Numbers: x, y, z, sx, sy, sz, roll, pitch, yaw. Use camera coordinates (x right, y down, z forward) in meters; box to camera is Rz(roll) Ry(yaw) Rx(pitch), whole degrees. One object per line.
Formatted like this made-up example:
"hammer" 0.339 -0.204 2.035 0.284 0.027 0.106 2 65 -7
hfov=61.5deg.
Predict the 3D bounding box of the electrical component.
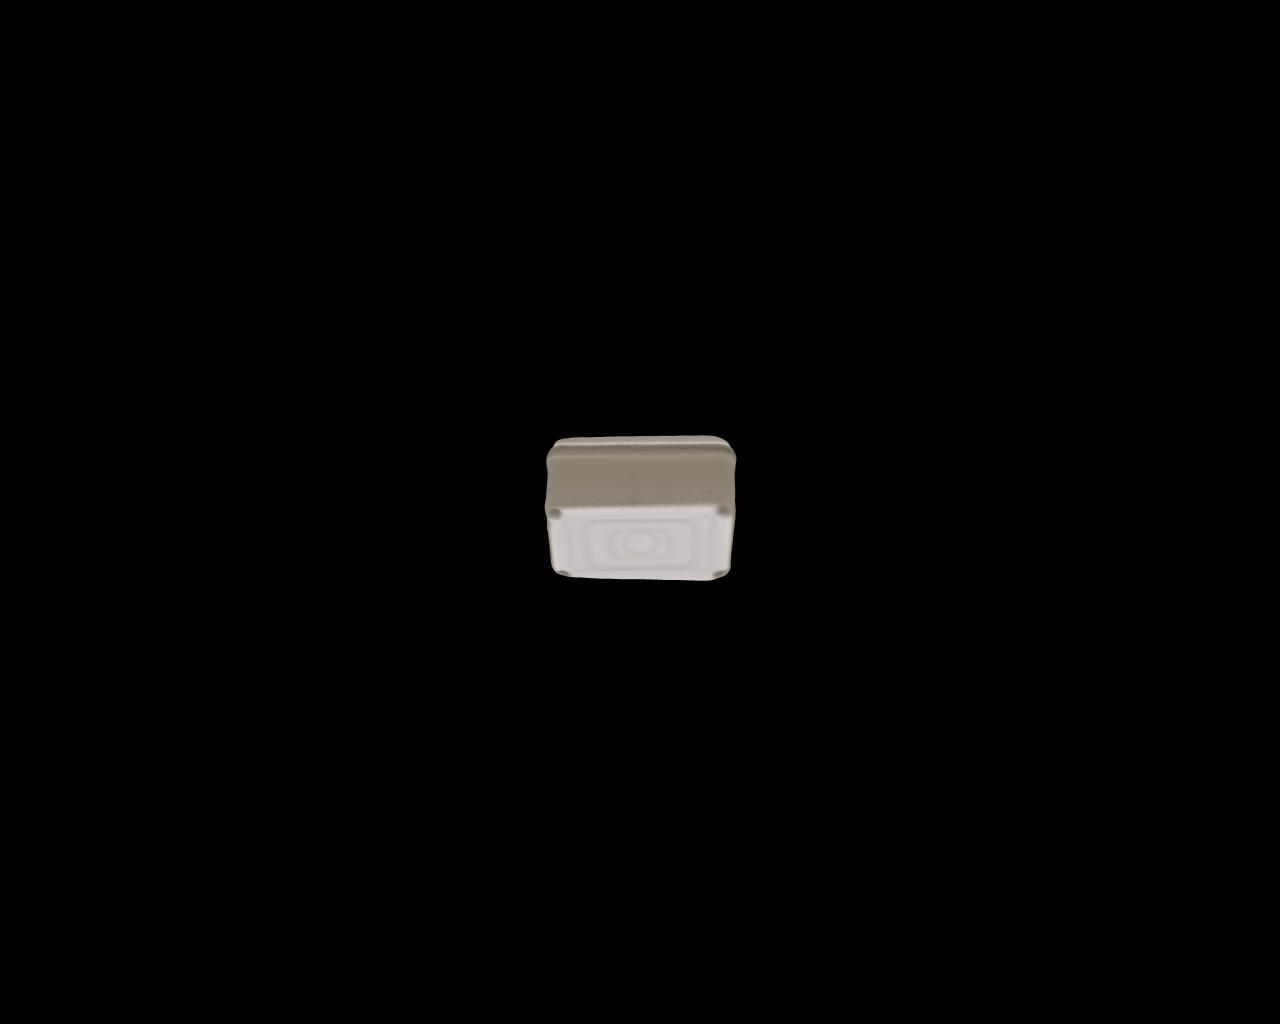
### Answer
"electrical component" 0.001 -0.003 0.650 0.113 0.057 0.078 0 -39 0
